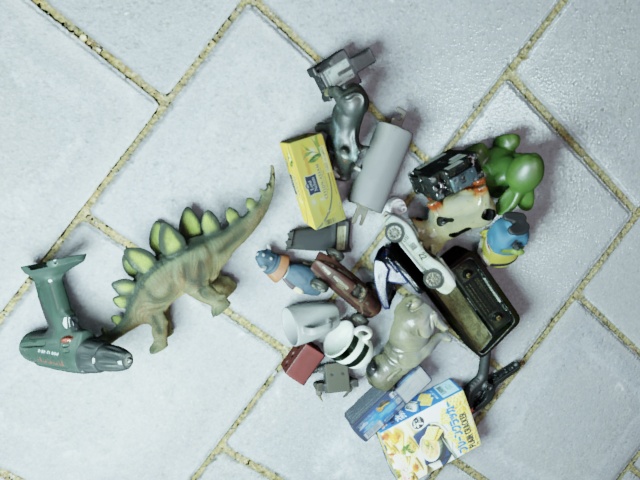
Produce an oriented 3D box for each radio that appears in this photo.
[{"bbox_3d":[0.329,0.131,1.179,0.131,0.073,0.229,-40,109,-4],"label":"radio"}]

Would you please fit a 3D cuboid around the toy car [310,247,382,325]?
[{"bbox_3d":[0.059,0.094,1.079,0.202,0.053,0.089,43,68,-34],"label":"toy car"}]

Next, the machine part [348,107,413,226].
[{"bbox_3d":[0.119,-0.143,1.064,0.079,0.079,0.243,20,95,-18],"label":"machine part"}]

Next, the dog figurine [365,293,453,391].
[{"bbox_3d":[0.160,0.215,1.104,0.190,0.121,0.172,-42,127,-9],"label":"dog figurine"}]

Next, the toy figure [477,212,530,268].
[{"bbox_3d":[0.387,0.005,1.121,0.089,0.180,0.082,19,65,4],"label":"toy figure"}]

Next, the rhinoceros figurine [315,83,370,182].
[{"bbox_3d":[0.051,-0.201,1.007,0.073,0.112,0.190,-18,137,-31],"label":"rhinoceros figurine"}]

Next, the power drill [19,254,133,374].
[{"bbox_3d":[-0.430,0.129,0.933,0.232,0.086,0.207,-8,99,24],"label":"power drill"}]

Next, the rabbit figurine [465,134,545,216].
[{"bbox_3d":[0.381,-0.130,1.087,0.121,0.170,0.159,-10,103,-12],"label":"rabbit figurine"}]

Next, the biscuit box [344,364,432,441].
[{"bbox_3d":[0.147,0.345,1.181,0.202,0.063,0.059,-42,109,-3],"label":"biscuit box"}]

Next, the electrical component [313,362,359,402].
[{"bbox_3d":[0.030,0.302,1.152,0.102,0.045,0.078,-9,75,-16],"label":"electrical component"}]

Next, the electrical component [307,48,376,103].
[{"bbox_3d":[0.044,-0.322,1.020,0.119,0.048,0.074,-36,109,-6],"label":"electrical component"}]

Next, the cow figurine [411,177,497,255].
[{"bbox_3d":[0.264,-0.037,1.103,0.195,0.085,0.127,-21,106,16],"label":"cow figurine"}]

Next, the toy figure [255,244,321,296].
[{"bbox_3d":[-0.063,0.064,1.066,0.154,0.064,0.057,26,121,-17],"label":"toy figure"}]

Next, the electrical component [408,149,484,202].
[{"bbox_3d":[0.254,-0.130,1.073,0.115,0.134,0.058,-31,109,-6],"label":"electrical component"}]

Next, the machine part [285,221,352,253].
[{"bbox_3d":[-0.002,-0.003,1.082,0.139,0.039,0.084,-6,111,-16],"label":"machine part"}]

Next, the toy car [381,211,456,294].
[{"bbox_3d":[0.192,0.021,1.055,0.056,0.073,0.201,-40,88,14],"label":"toy car"}]

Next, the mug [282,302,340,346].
[{"bbox_3d":[-0.010,0.161,1.082,0.107,0.110,0.080,-14,95,-26],"label":"mug"}]

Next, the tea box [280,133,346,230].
[{"bbox_3d":[-0.015,-0.114,1.022,0.068,0.098,0.169,-21,105,-11],"label":"tea box"}]

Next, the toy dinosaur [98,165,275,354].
[{"bbox_3d":[-0.242,0.051,0.991,0.471,0.105,0.198,-36,108,-4],"label":"toy dinosaur"}]

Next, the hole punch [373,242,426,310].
[{"bbox_3d":[0.148,0.069,1.093,0.092,0.142,0.115,-36,91,24],"label":"hole punch"}]
